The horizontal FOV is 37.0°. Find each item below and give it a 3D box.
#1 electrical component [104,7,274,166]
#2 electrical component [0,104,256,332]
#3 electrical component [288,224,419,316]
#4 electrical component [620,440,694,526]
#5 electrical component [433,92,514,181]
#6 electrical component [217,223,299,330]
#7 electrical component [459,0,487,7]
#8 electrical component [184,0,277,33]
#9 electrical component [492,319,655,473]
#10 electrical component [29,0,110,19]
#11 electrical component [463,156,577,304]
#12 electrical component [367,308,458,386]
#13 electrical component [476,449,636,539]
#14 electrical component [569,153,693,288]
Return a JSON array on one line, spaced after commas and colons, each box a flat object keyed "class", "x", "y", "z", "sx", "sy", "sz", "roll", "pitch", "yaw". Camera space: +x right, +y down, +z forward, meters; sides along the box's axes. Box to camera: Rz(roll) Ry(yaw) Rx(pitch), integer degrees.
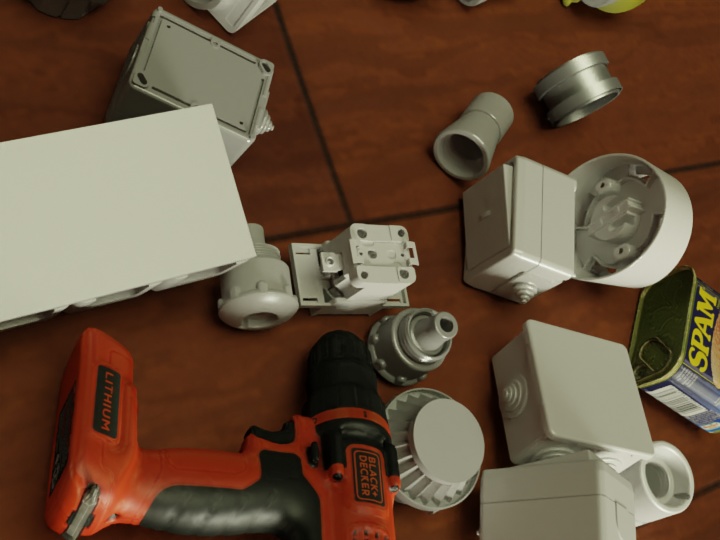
[{"class": "electrical component", "x": -0.100, "y": -0.103, "z": 0.661, "sx": 0.096, "sy": 0.061, "sz": 0.061, "roll": 24, "pitch": 58, "yaw": -21}, {"class": "electrical component", "x": -0.146, "y": -0.027, "z": 0.582, "sx": 0.150, "sy": 0.062, "sz": 0.089, "roll": -15, "pitch": 88, "yaw": -26}, {"class": "electrical component", "x": 0.000, "y": 0.000, "z": 0.678, "sx": 0.081, "sy": 0.064, "sz": 0.042, "roll": 1, "pitch": 70, "yaw": -32}, {"class": "electrical component", "x": 0.197, "y": 0.148, "z": 0.746, "sx": 0.055, "sy": 0.047, "sz": 0.055, "roll": 13, "pitch": 63, "yaw": -27}, {"class": "electrical component", "x": 0.087, "y": -0.101, "z": 0.790, "sx": 0.044, "sy": 0.044, "sz": 0.065, "roll": 44, "pitch": 49, "yaw": -8}, {"class": "electrical component", "x": -0.064, "y": 0.002, "z": 0.650, "sx": 0.048, "sy": 0.048, "sz": 0.062, "roll": 6, "pitch": 60, "yaw": -30}, {"class": "electrical component", "x": 0.105, "y": -0.236, "z": 0.860, "sx": 0.065, "sy": 0.044, "sz": 0.044, "roll": -32, "pitch": 88, "yaw": -32}, {"class": "electrical component", "x": -0.095, "y": -0.211, "z": 0.717, "sx": 0.089, "sy": 0.050, "sz": 0.055, "roll": 47, "pitch": 53, "yaw": -6}, {"class": "electrical component", "x": 0.141, "y": 0.090, "z": 0.725, "sx": 0.100, "sy": 0.048, "sz": 0.099, "roll": 15, "pitch": 48, "yaw": -26}, {"class": "electrical component", "x": -0.178, "y": -0.199, "z": 0.660, "sx": 0.080, "sy": 0.051, "sz": 0.080, "roll": 13, "pitch": 63, "yaw": -27}, {"class": "electrical component", "x": 0.109, "y": -0.023, "z": 0.756, "sx": 0.061, "sy": 0.062, "sz": 0.096, "roll": 19, "pitch": 61, "yaw": -24}, {"class": "electrical component", "x": 0.038, "y": 0.044, "z": 0.682, "sx": 0.048, "sy": 0.062, "sz": 0.048, "roll": 13, "pitch": 63, "yaw": -27}, {"class": "electrical component", "x": 0.117, "y": 0.151, "z": 0.671, "sx": 0.062, "sy": 0.096, "sz": 0.061, "roll": 38, "pitch": 49, "yaw": -50}, {"class": "electrical component", "x": 0.191, "y": -0.035, "z": 0.794, "sx": 0.064, "sy": 0.099, "sz": 0.099, "roll": 15, "pitch": 62, "yaw": -33}]
